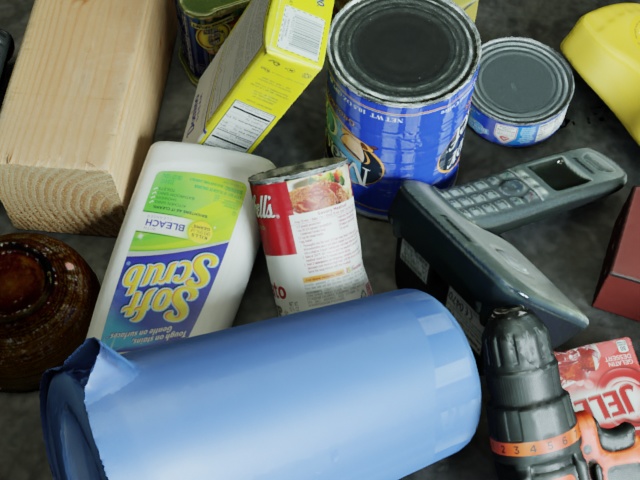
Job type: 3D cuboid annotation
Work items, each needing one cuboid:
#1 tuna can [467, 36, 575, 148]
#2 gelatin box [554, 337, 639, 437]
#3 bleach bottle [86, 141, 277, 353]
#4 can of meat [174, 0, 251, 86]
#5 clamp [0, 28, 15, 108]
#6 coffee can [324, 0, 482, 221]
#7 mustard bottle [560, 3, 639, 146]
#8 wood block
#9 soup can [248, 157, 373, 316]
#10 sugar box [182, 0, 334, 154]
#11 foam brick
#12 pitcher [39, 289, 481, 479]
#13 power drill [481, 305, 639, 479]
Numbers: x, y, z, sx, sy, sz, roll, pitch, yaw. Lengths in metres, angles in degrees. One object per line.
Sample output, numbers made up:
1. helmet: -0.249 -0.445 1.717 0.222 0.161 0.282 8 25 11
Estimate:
1. tuna can: 0.151 -0.115 0.829 0.086 0.034 0.086 0 60 0
2. gelatin box: 0.171 0.108 0.700 0.089 0.030 0.073 -9 61 -5
3. bleach bottle: -0.100 0.057 0.714 0.102 0.068 0.250 10 63 4
4. can of meat: -0.063 -0.176 0.836 0.102 0.084 0.057 -21 61 -12
5. clamp: -0.252 -0.085 0.773 0.036 0.165 0.210 14 27 -17
6. coffee can: 0.054 -0.092 0.754 0.103 0.140 0.103 0 59 0
7. mustard bottle: 0.268 -0.093 0.797 0.096 0.058 0.192 -9 57 -38
8. wood block: -0.171 -0.114 0.797 0.091 0.090 0.206 5 60 4
9. soup can: -0.005 0.001 0.715 0.068 0.068 0.102 -13 100 -8
10. sugar box: -0.046 -0.116 0.750 0.048 0.176 0.093 20 60 -16
11. foam brick: 0.228 0.011 0.744 0.051 0.053 0.078 18 61 10
12. pitcher: -0.030 0.117 0.625 0.242 0.149 0.145 -14 69 -27
13. power drill: 0.193 0.114 0.642 0.187 0.057 0.184 -12 97 -8
